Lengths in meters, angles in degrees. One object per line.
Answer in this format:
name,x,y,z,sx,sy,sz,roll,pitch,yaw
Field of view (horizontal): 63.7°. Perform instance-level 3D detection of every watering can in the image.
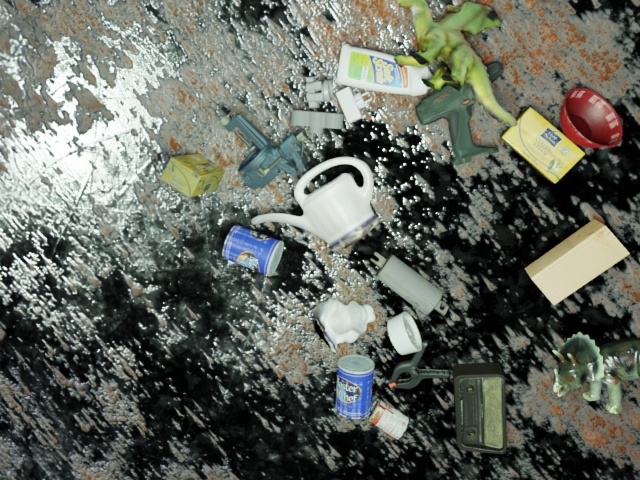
watering can,0.004,-0.068,1.357,0.345,0.105,0.224,-33,93,15

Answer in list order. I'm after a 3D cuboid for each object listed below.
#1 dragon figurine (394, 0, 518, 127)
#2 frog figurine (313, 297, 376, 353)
dragon figurine,0.331,-0.454,1.191,0.411,0.121,0.244,36,82,5
frog figurine,0.064,0.215,1.416,0.161,0.121,0.138,-31,84,-19
